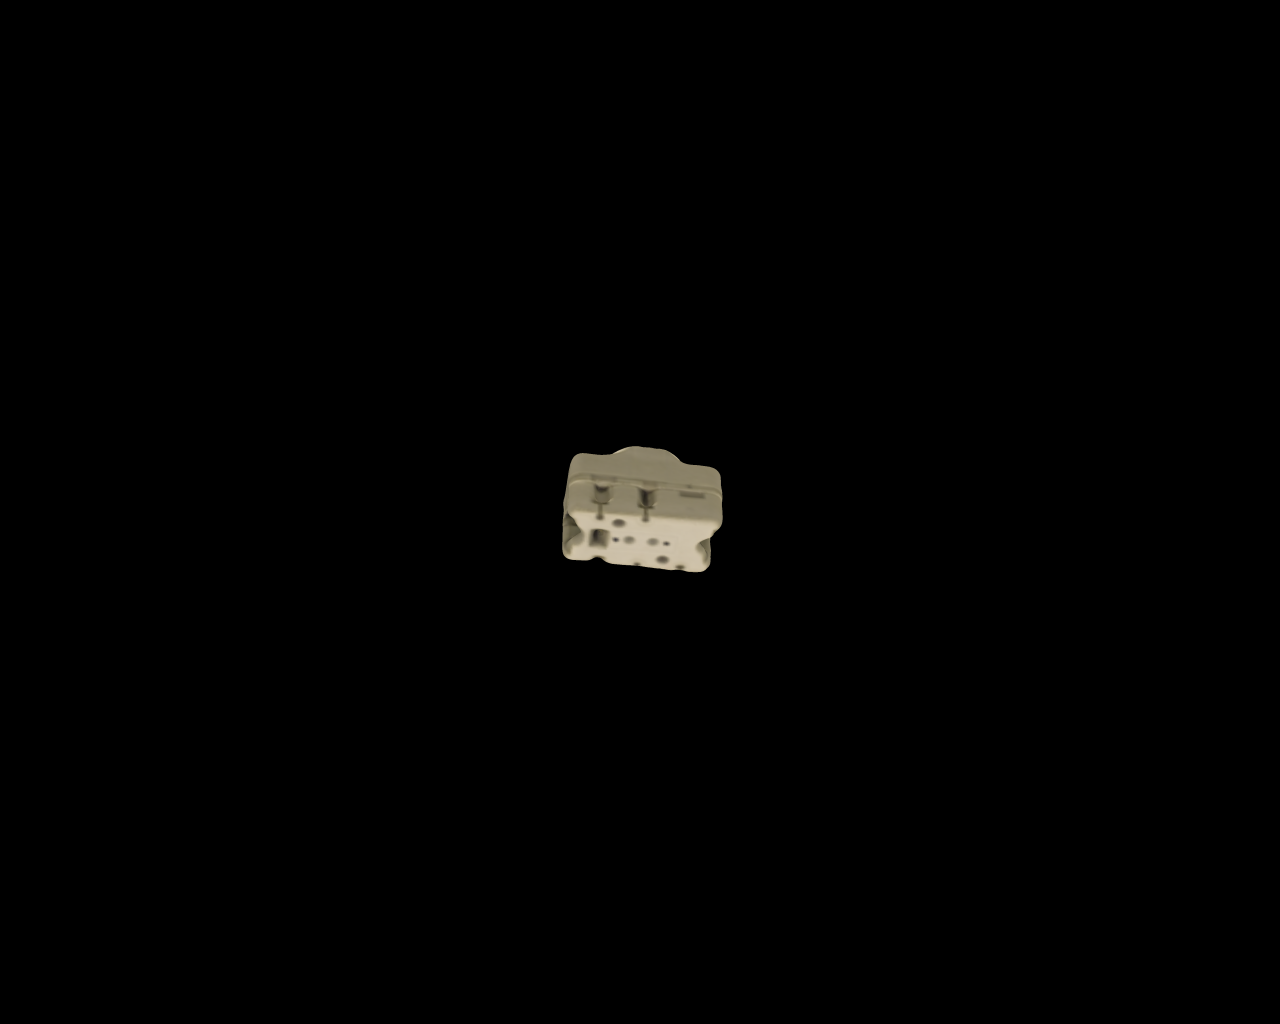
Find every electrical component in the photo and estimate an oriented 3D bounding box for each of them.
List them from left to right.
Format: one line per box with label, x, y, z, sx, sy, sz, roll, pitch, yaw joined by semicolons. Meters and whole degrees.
electrical component;0.001;-0.003;0.650;0.089;0.056;0.050;6;-43;-7
